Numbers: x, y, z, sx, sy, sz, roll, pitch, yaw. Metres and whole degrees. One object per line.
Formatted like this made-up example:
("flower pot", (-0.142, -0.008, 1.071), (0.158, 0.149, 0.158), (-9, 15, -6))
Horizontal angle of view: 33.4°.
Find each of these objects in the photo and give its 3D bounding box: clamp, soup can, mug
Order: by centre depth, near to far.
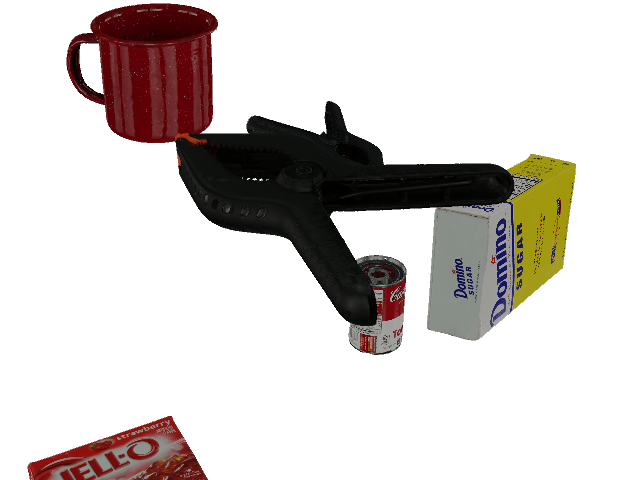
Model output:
("clamp", (0.001, -0.030, 0.649), (0.210, 0.036, 0.164), (25, 41, 35))
("mug", (-0.134, -0.126, 0.802), (0.117, 0.081, 0.093), (5, 30, 6))
("clamp", (0.001, -0.099, 1.136), (0.120, 0.039, 0.172), (-15, 37, -23))
("soup can", (0.067, 0.079, 1.288), (0.068, 0.102, 0.068), (0, 30, 0))

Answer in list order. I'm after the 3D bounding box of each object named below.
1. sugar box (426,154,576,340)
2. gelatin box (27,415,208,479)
("sugar box", (0.138, 0.001, 0.790), (0.048, 0.093, 0.175), (12, 23, 27))
("gelatin box", (-0.112, 0.140, 0.599), (0.089, 0.030, 0.073), (-16, 28, -20))
